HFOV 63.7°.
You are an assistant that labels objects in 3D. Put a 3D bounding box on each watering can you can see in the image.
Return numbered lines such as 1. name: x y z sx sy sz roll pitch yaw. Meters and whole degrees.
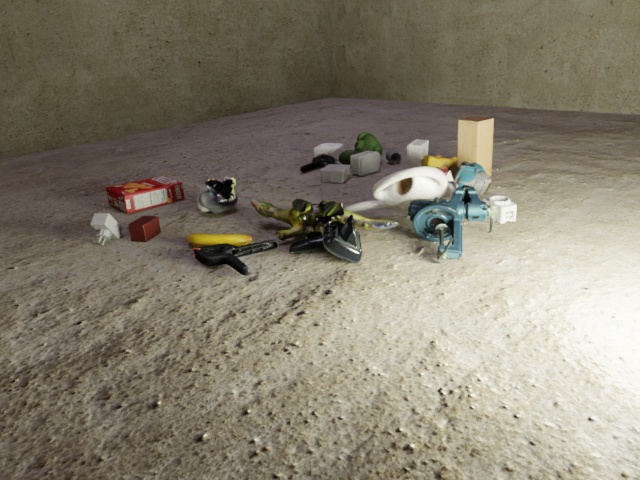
1. watering can: 0.235 -0.118 1.443 0.223 0.106 0.343 15 -24 -28

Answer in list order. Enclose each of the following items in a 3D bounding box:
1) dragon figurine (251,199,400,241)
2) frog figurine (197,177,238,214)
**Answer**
1. dragon figurine: 0.004 -0.073 1.450 0.410 0.121 0.245 5 14 0
2. frog figurine: -0.344 -0.131 1.673 0.157 0.122 0.140 -34 4 46
